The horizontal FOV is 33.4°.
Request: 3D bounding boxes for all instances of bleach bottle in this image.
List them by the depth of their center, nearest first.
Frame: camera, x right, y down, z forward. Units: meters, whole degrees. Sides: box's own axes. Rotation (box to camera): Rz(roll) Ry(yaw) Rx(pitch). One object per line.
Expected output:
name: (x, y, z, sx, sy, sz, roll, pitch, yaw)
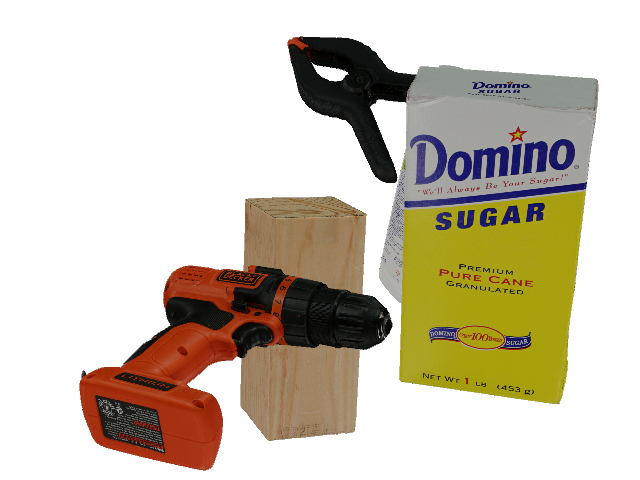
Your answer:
bleach bottle: (0.121, -0.058, 1.135, 0.068, 0.251, 0.103, 0, 23, -22)

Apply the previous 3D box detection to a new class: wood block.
wood block: (-0.018, 0.069, 0.989, 0.090, 0.206, 0.091, -2, 14, -20)

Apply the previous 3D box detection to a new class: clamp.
clamp: (0.047, -0.134, 0.938, 0.120, 0.172, 0.039, -35, -25, -21)

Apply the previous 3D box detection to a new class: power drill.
power drill: (-0.062, 0.082, 0.749, 0.185, 0.057, 0.187, 5, 27, 26)

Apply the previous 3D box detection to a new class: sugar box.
sugar box: (0.091, 0.000, 0.565, 0.093, 0.176, 0.048, 6, 32, 14)
